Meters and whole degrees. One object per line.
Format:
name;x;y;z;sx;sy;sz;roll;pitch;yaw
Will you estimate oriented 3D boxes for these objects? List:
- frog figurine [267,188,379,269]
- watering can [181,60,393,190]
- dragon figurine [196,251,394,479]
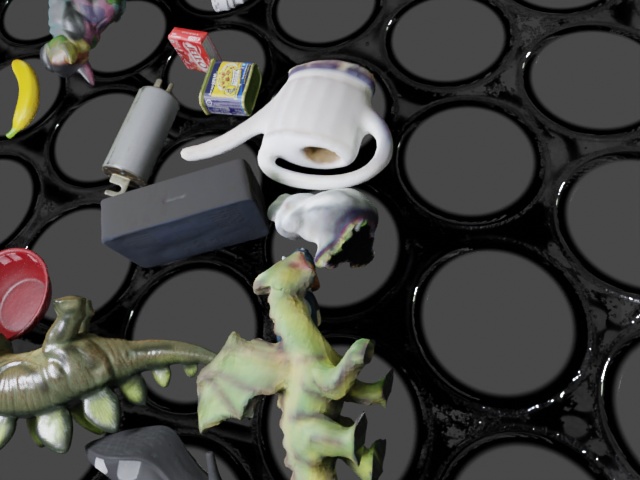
frog figurine;0.002;-0.038;0.755;0.138;0.120;0.162;-19;48;-34
watering can;-0.046;-0.192;0.839;0.348;0.102;0.228;11;67;17
dragon figurine;-0.044;0.218;0.642;0.243;0.121;0.413;7;81;22
